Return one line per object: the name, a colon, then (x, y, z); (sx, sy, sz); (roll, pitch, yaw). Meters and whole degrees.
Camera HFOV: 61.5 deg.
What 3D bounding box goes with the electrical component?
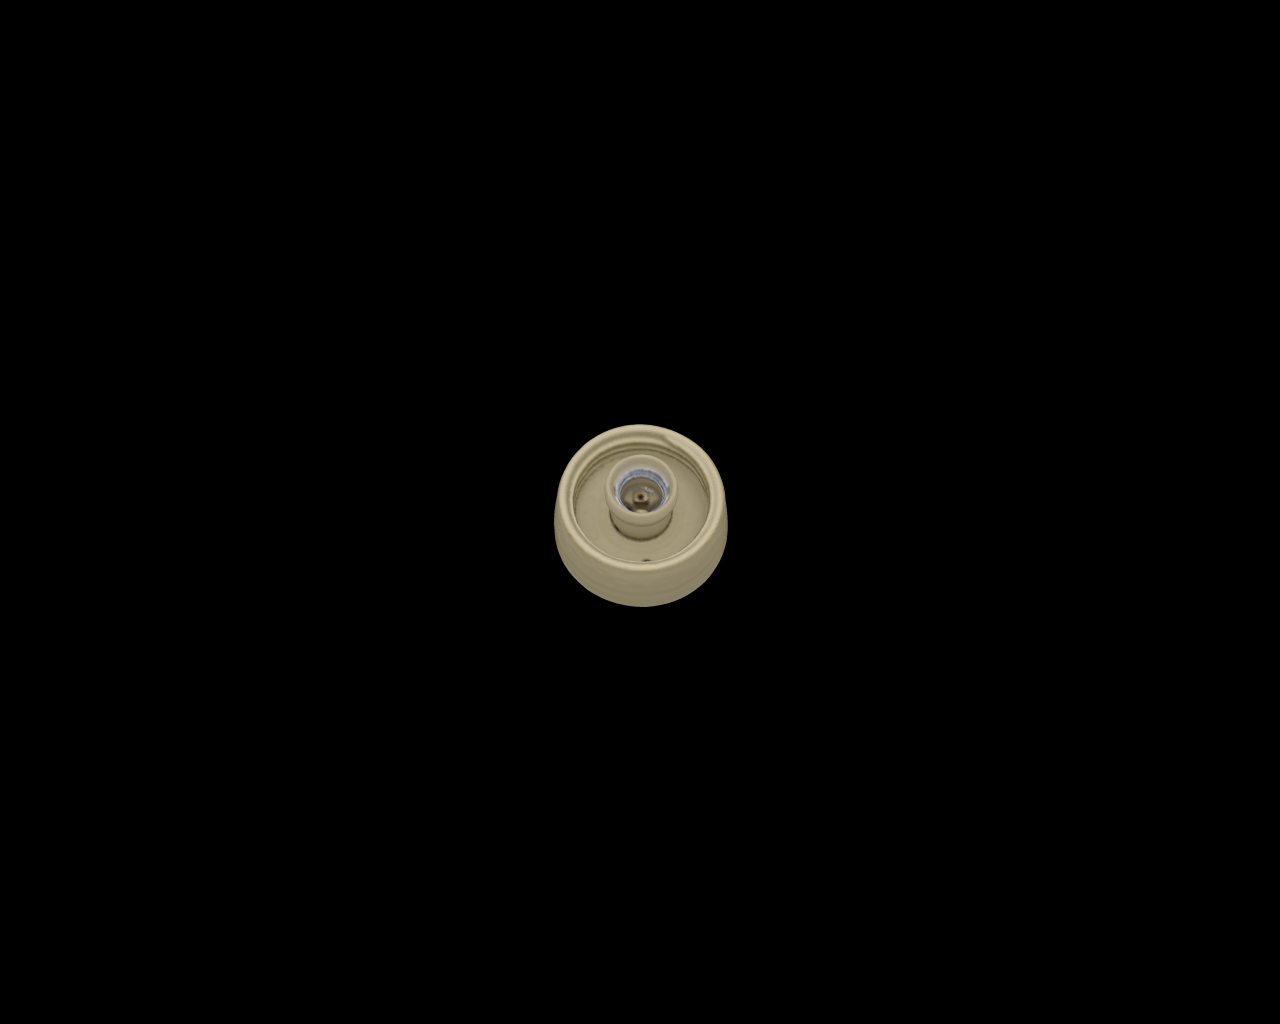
electrical component: (0.001, -0.003, 0.650); (0.108, 0.108, 0.060); (0, -27, 0)
